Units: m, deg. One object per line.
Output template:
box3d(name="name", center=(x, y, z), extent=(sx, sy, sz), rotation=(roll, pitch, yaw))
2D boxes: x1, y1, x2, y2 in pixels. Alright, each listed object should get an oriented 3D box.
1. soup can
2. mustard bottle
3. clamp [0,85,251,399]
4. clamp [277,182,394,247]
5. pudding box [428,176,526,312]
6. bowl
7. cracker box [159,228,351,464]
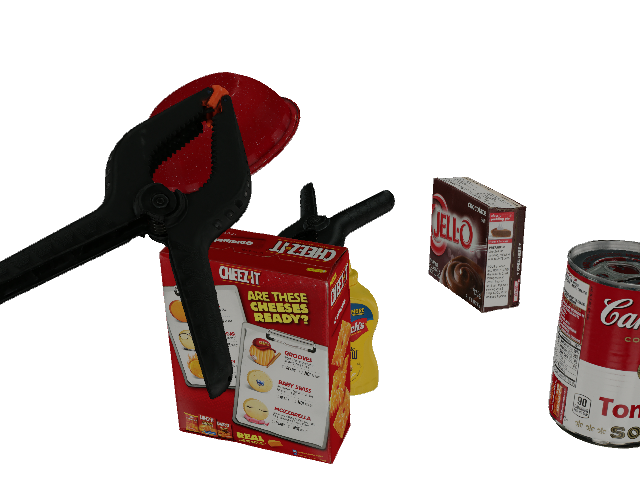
box3d(name="soup can", center=(0.170, 0.059, 0.614), extent=(0.068, 0.102, 0.068), rotation=(2, 21, -1))
box3d(name="mustard bottle", center=(0.030, 0.113, 1.432), extent=(0.096, 0.192, 0.058), rotation=(-3, 19, -6))
box3d(name="clamp", center=(-0.094, -0.008, 0.672), extent=(0.164, 0.209, 0.036), rotation=(27, -29, 7))
box3d(name="clamp", center=(0.009, -0.012, 1.197), extent=(0.120, 0.039, 0.171), rotation=(-4, 37, 27))
box3d(name="pudding box", center=(0.130, 0.001, 0.903), extent=(0.039, 0.090, 0.114), rotation=(-5, 17, -19))
box3d(name="bowl", center=(-0.102, -0.104, 0.961), extent=(0.162, 0.055, 0.162), rotation=(-20, 32, 13))
box3d(name="cracker box", center=(-0.056, 0.097, 1.013), extent=(0.164, 0.214, 0.072), rotation=(9, 33, 17))
